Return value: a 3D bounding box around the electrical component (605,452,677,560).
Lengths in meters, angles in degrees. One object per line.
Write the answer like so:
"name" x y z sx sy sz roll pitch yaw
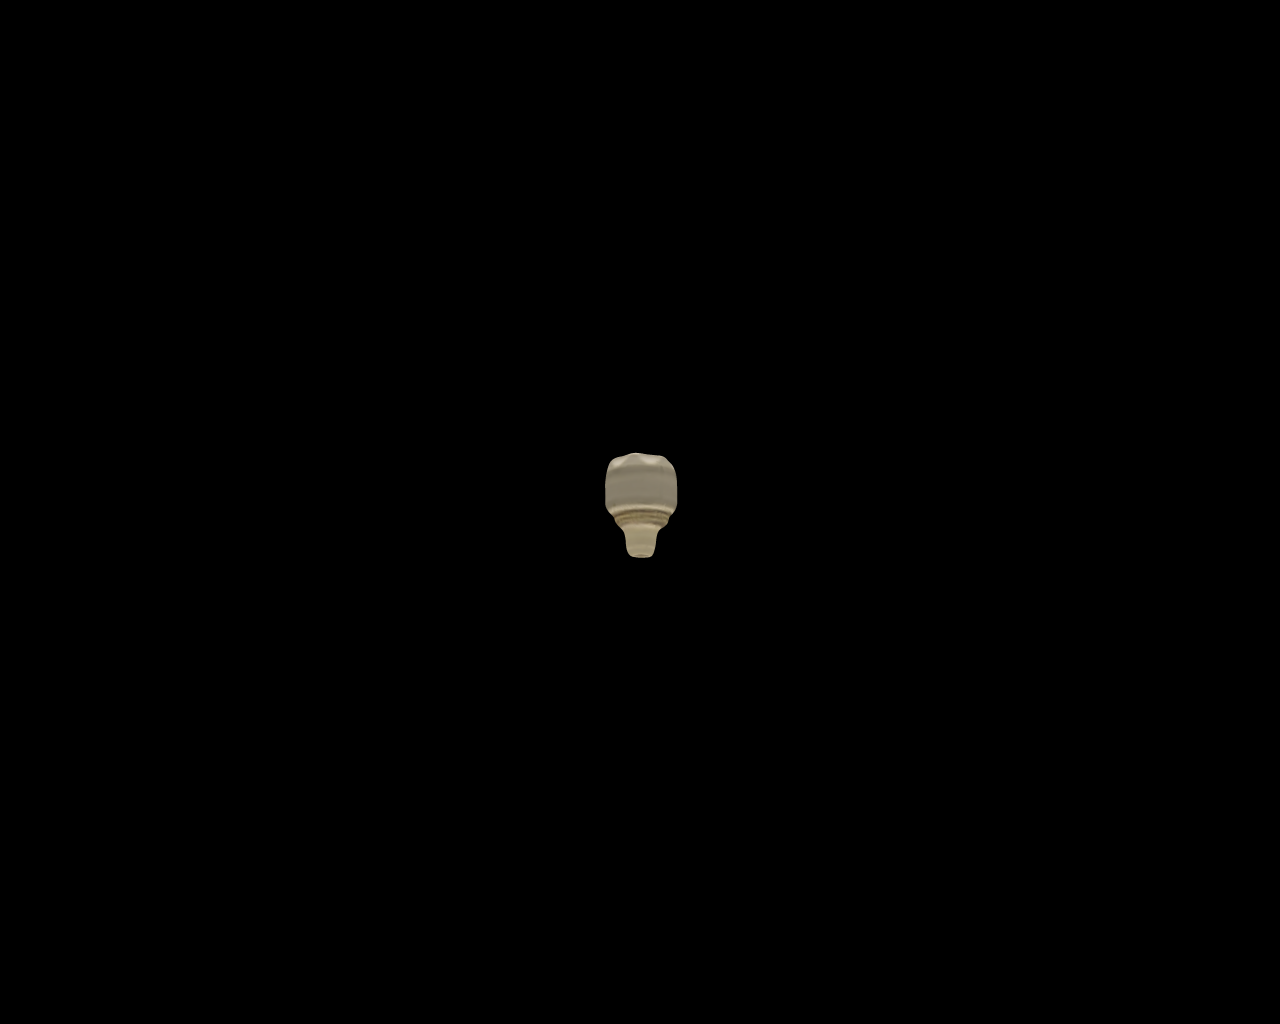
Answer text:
"electrical component" 0.001 -0.003 0.650 0.043 0.062 0.043 0 -13 0
